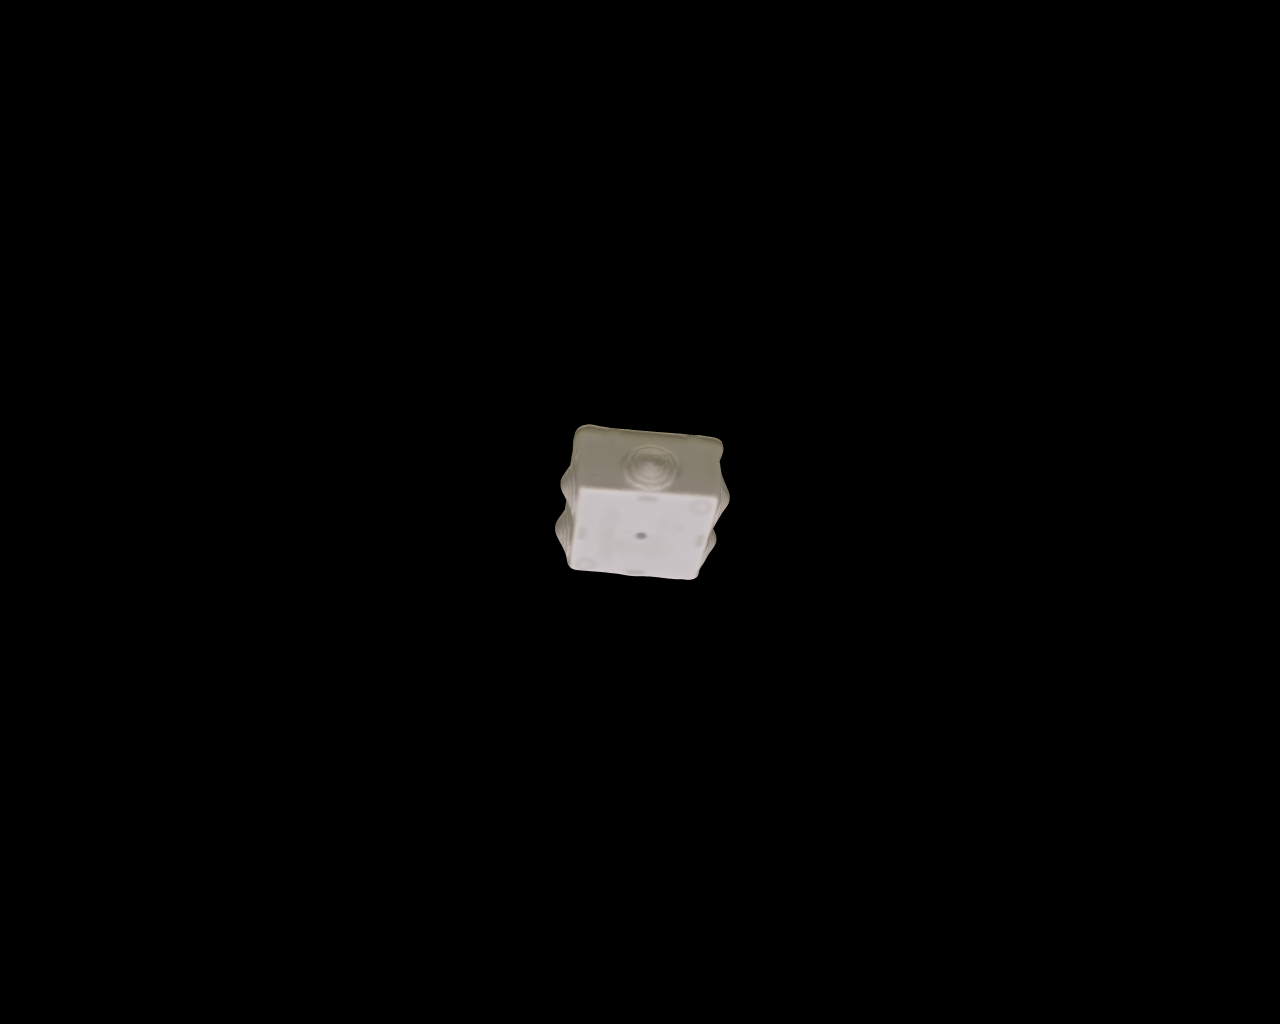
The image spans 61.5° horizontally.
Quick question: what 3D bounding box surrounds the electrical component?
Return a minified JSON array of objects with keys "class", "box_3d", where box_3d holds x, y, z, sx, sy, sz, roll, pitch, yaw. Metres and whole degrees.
[{"class":"electrical component","box_3d":[0.001,-0.003,0.650,0.100,0.048,0.099,5,-40,-6]}]
